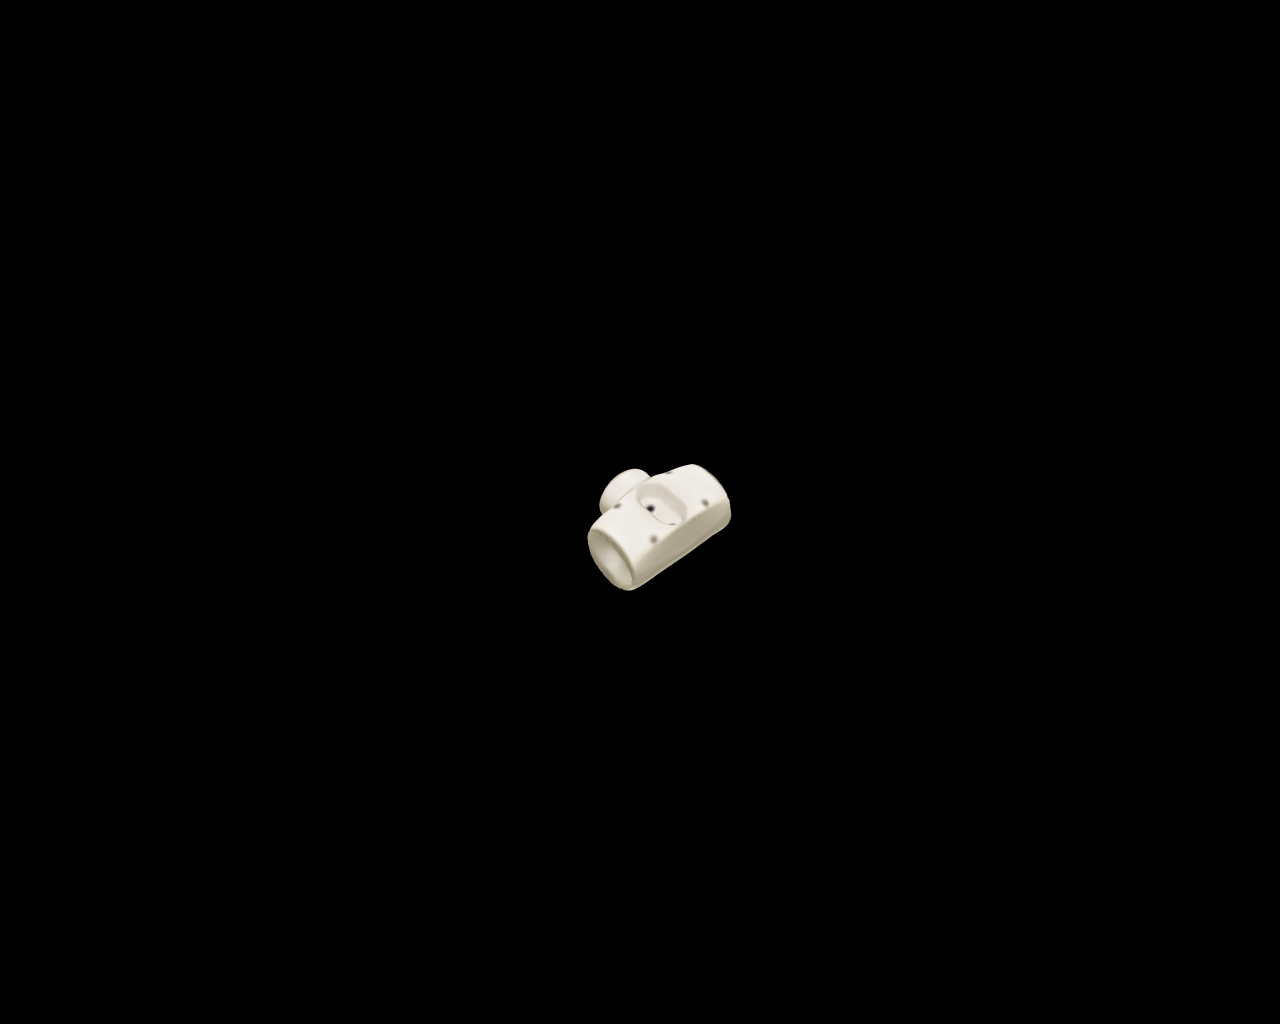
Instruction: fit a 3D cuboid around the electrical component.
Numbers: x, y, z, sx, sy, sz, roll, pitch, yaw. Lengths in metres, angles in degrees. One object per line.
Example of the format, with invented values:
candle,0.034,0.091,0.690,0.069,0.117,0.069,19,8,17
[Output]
electrical component,0.001,-0.003,0.650,0.077,0.043,0.079,-33,58,-24
